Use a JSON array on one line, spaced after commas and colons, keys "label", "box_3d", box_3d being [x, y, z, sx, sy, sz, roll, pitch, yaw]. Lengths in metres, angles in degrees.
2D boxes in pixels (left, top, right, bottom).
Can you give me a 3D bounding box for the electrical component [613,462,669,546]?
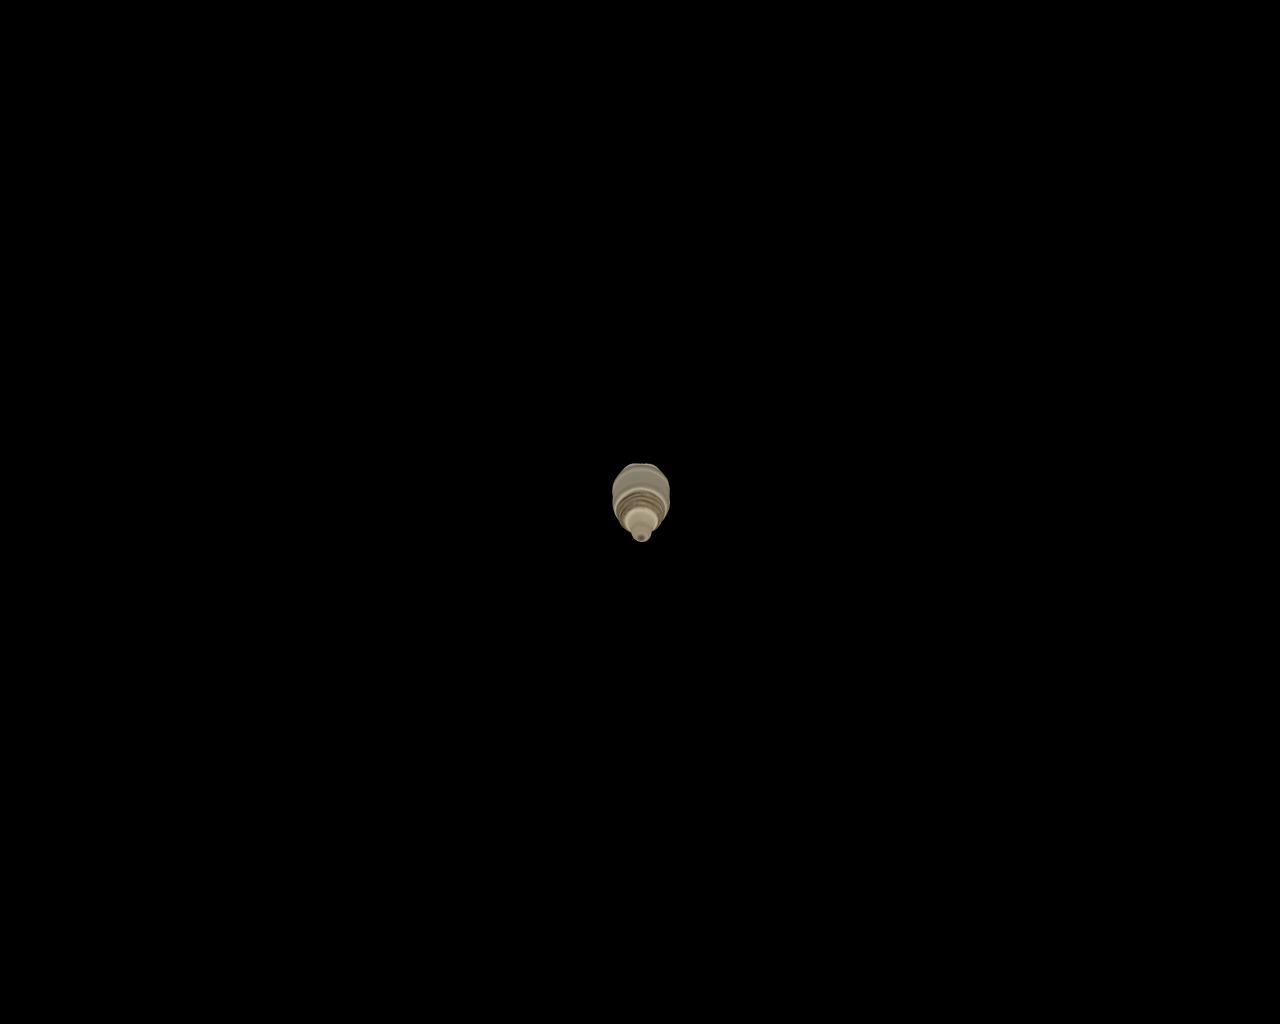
[{"label": "electrical component", "box_3d": [0.001, -0.003, 0.650, 0.035, 0.035, 0.061, 0, 36, 0]}]
